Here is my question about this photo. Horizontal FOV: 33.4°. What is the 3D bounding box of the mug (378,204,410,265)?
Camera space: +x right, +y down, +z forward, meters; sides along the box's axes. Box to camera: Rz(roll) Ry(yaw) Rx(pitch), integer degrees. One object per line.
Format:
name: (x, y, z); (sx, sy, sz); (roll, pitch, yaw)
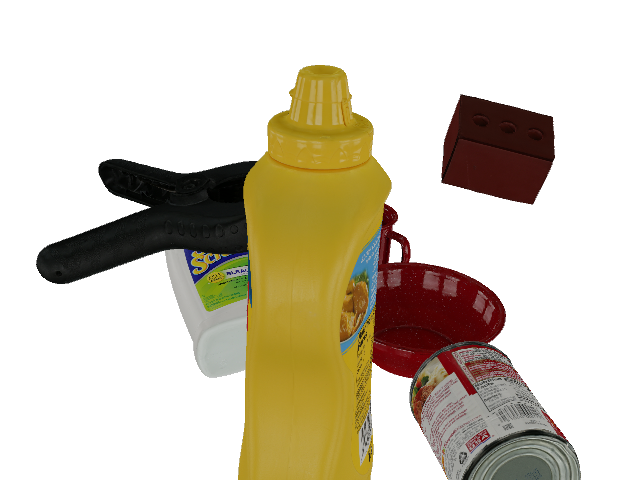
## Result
mug: (0.053, 0.007, 1.269); (0.117, 0.081, 0.093); (16, 28, 24)

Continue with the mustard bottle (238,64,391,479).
mustard bottle: (-0.003, 0.023, 0.441); (0.058, 0.192, 0.096); (8, 25, 10)

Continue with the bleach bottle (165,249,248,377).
bleach bottle: (-0.113, 0.024, 1.057); (0.102, 0.068, 0.251); (-15, 40, -18)

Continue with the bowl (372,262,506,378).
bowl: (0.091, 0.082, 1.008); (0.162, 0.055, 0.162); (3, 28, -2)

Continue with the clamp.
clamp: (-0.083, -0.013, 0.636); (0.172, 0.039, 0.120); (-1, 40, 23)

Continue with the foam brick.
foam brick: (0.138, -0.070, 0.833); (0.078, 0.053, 0.051); (13, -44, -3)

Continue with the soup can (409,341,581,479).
soup can: (0.096, 0.110, 0.603); (0.068, 0.068, 0.102); (0, 22, -12)
